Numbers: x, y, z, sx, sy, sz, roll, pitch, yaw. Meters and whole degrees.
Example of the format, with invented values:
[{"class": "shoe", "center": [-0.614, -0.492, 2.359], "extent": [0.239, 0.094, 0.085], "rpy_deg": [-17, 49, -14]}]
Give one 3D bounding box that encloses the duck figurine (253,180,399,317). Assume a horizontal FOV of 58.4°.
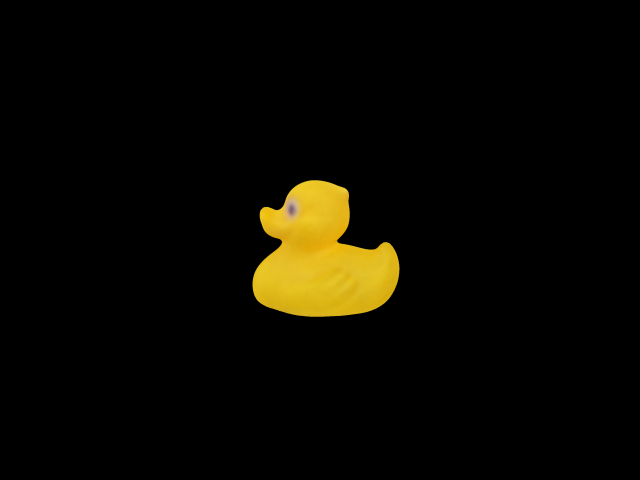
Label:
[{"class": "duck figurine", "center": [0.004, 0.001, 0.400], "extent": [0.104, 0.086, 0.077], "rpy_deg": [2, 19, 7]}]
